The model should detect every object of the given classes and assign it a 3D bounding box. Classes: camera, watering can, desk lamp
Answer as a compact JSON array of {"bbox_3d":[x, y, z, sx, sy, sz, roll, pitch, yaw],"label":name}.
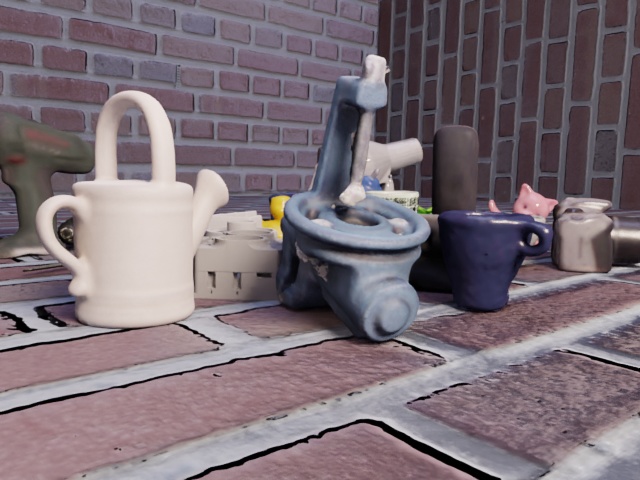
[{"bbox_3d":[0.413,-0.010,0.836,0.136,0.101,0.143,3,7,17],"label":"camera"},{"bbox_3d":[-0.158,-0.030,0.504,0.100,0.194,0.173,3,7,17],"label":"watering can"},{"bbox_3d":[0.156,-0.128,1.315,0.203,0.213,0.117,0,7,-12],"label":"desk lamp"}]

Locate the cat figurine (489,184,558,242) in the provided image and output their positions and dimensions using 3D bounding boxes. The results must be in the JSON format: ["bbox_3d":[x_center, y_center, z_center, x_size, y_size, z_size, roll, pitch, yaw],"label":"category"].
[{"bbox_3d":[0.374,-0.047,1.078,0.127,0.118,0.067,7,9,39],"label":"cat figurine"}]

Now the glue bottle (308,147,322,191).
[{"bbox_3d":[0.004,-0.073,0.990,0.078,0.173,0.037,4,7,19],"label":"glue bottle"}]

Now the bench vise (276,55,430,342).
[{"bbox_3d":[0.006,-0.039,0.497,0.122,0.220,0.206,-5,9,-42],"label":"bench vise"}]

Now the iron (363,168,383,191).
[{"bbox_3d":[0.049,-0.085,1.234,0.119,0.141,0.257,-4,8,-36],"label":"iron"}]

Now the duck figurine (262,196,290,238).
[{"bbox_3d":[-0.075,-0.040,1.064,0.104,0.086,0.078,3,7,16],"label":"duck figurine"}]

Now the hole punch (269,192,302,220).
[{"bbox_3d":[-0.051,-0.053,1.157,0.108,0.091,0.101,1,7,1],"label":"hole punch"}]

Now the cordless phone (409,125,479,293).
[{"bbox_3d":[0.117,-0.039,0.669,0.147,0.185,0.094,2,7,10],"label":"cordless phone"}]

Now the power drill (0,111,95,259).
[{"bbox_3d":[-0.439,-0.082,0.829,0.075,0.208,0.230,7,9,39],"label":"power drill"}]

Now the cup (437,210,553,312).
[{"bbox_3d":[0.167,0.022,0.547,0.092,0.095,0.117,-4,8,-36],"label":"cup"}]

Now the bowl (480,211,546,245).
[{"bbox_3d":[0.245,-0.002,0.853,0.167,0.075,0.167,1,7,0],"label":"bowl"}]
